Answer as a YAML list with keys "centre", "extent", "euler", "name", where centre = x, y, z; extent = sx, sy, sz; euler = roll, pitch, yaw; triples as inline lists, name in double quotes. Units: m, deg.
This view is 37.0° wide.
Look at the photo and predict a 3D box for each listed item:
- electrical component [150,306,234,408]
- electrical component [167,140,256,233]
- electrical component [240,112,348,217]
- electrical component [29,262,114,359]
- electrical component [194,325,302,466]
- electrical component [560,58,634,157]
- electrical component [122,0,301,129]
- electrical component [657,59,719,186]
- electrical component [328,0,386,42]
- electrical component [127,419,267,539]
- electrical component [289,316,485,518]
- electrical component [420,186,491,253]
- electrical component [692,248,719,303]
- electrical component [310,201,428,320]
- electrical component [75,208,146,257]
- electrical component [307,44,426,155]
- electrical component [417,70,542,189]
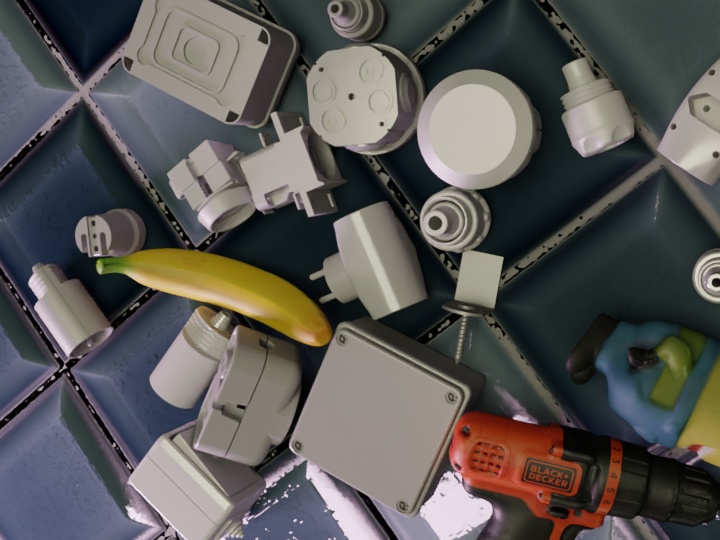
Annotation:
- centre: [-0.126, 0.065, 0.847]
  extent: [0.043, 0.043, 0.081]
  euler: [41, 108, 13]
  name: "electrical component"
- centre: [-0.110, -0.063, 0.827]
  extent: [0.066, 0.048, 0.055]
  euler: [-37, 74, 21]
  name: "electrical component"
- centre: [-0.051, -0.075, 0.804]
  extent: [0.064, 0.042, 0.081]
  euler: [-22, 87, 26]
  name: "electrical component"
- centre: [-0.245, 0.028, 0.891]
  extent: [0.043, 0.043, 0.081]
  euler: [-41, 80, 20]
  name: "electrical component"
- centre: [-0.082, 0.097, 0.815]
  extent: [0.059, 0.053, 0.095]
  euler: [20, 112, -13]
  name: "electrical component"
- centre: [0.155, -0.110, 0.718]
  extent: [0.043, 0.043, 0.062]
  euler: [-23, 86, 22]
  name: "electrical component"
- centre: [-0.111, -0.162, 0.810]
  extent: [0.113, 0.057, 0.078]
  euler: [29, 105, 17]
  name: "electrical component"
- centre: [0.243, -0.087, 0.681]
  extent: [0.079, 0.043, 0.077]
  euler: [41, 109, 24]
  name: "electrical component"
- centre: [-0.006, -0.182, 0.764]
  extent: [0.035, 0.061, 0.035]
  euler: [2, 97, 21]
  name: "electrical component"
- centre: [-0.121, 0.169, 0.846]
  extent: [0.096, 0.062, 0.061]
  euler: [42, 109, 13]
  name: "electrical component"
- centre: [0.019, 0.105, 0.787]
  extent: [0.109, 0.056, 0.108]
  euler: [27, 105, 17]
  name: "electrical component"
- centre: [0.062, -0.034, 0.752]
  extent: [0.048, 0.062, 0.048]
  euler: [2, 96, 21]
  name: "electrical component"
- centre: [0.231, 0.005, 0.689]
  extent: [0.035, 0.061, 0.035]
  euler: [2, 96, 22]
  name: "electrical component"
- centre: [0.000, 0.000, 0.790]
  extent: [0.079, 0.044, 0.077]
  euler: [-24, 87, 22]
  name: "electrical component"
- centre: [-0.201, -0.029, 0.866]
  extent: [0.040, 0.046, 0.040]
  euler: [2, 96, 21]
  name: "electrical component"
- centre: [0.003, -0.123, 0.772]
  extent: [0.080, 0.051, 0.080]
  euler: [2, 96, 22]
  name: "electrical component"
- centre: [0.084, -0.096, 0.743]
  extent: [0.080, 0.051, 0.080]
  euler: [2, 96, 21]
  name: "electrical component"
